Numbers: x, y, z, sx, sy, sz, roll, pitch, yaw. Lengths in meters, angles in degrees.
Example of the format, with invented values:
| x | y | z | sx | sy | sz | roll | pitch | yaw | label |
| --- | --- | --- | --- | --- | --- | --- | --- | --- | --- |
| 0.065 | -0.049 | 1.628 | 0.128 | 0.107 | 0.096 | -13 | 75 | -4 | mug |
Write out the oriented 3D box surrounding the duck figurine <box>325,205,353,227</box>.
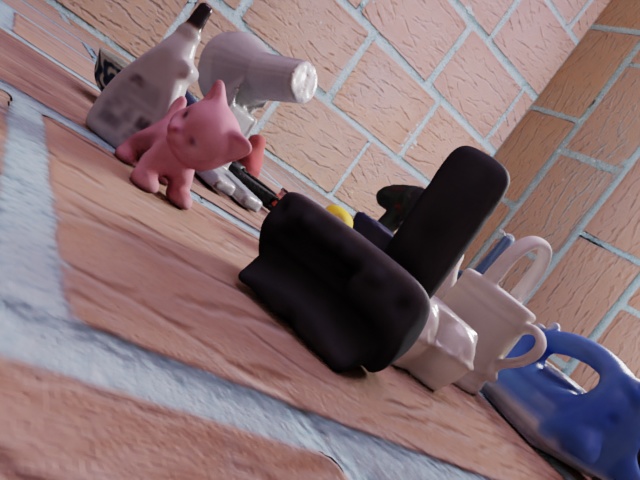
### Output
| x | y | z | sx | sy | sz | roll | pitch | yaw | label |
| --- | --- | --- | --- | --- | --- | --- | --- | --- | --- |
| 0.006 | 0.002 | 0.649 | 0.077 | 0.086 | 0.105 | 41 | 7 | 38 | duck figurine |

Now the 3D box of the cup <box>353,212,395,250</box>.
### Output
| x | y | z | sx | sy | sz | roll | pitch | yaw | label |
| --- | --- | --- | --- | --- | --- | --- | --- | --- | --- |
| 0.065 | 0.021 | 0.801 | 0.091 | 0.095 | 0.118 | 37 | 6 | 3 | cup |

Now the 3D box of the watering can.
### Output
| x | y | z | sx | sy | sz | roll | pitch | yaw | label |
| --- | --- | --- | --- | --- | --- | --- | --- | --- | --- |
| 0.198 | 0.072 | 0.683 | 0.172 | 0.194 | 0.101 | 39 | 6 | 24 | watering can |

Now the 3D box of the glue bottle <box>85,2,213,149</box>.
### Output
| x | y | z | sx | sy | sz | roll | pitch | yaw | label |
| --- | --- | --- | --- | --- | --- | --- | --- | --- | --- |
| -0.162 | -0.167 | 0.586 | 0.078 | 0.173 | 0.037 | 37 | 6 | 4 | glue bottle |

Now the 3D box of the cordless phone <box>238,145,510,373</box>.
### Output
| x | y | z | sx | sy | sz | roll | pitch | yaw | label |
| --- | --- | --- | --- | --- | --- | --- | --- | --- | --- |
| 0.042 | -0.006 | 0.437 | 0.147 | 0.185 | 0.094 | 38 | 6 | 16 | cordless phone |

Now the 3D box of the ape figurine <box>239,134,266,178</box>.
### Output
| x | y | z | sx | sy | sz | roll | pitch | yaw | label |
| --- | --- | --- | --- | --- | --- | --- | --- | --- | --- |
| -0.131 | -0.153 | 1.049 | 0.078 | 0.092 | 0.076 | 30 | 8 | -46 | ape figurine |

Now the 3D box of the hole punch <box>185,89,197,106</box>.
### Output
| x | y | z | sx | sy | sz | roll | pitch | yaw | label |
| --- | --- | --- | --- | --- | --- | --- | --- | --- | --- |
| -0.186 | -0.146 | 0.686 | 0.108 | 0.091 | 0.101 | 37 | 6 | 11 | hole punch |

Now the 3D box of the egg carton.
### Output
| x | y | z | sx | sy | sz | roll | pitch | yaw | label |
| --- | --- | --- | --- | --- | --- | --- | --- | --- | --- |
| 0.091 | 0.083 | 0.583 | 0.107 | 0.069 | 0.150 | 34 | 6 | -18 | egg carton |

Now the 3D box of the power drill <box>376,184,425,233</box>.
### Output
| x | y | z | sx | sy | sz | roll | pitch | yaw | label |
| --- | --- | --- | --- | --- | --- | --- | --- | --- | --- |
| 0.166 | -0.035 | 1.275 | 0.076 | 0.208 | 0.229 | 33 | 6 | -27 | power drill |

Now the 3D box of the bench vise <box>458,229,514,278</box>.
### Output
| x | y | z | sx | sy | sz | roll | pitch | yaw | label |
| --- | --- | --- | --- | --- | --- | --- | --- | --- | --- |
| 0.298 | 0.085 | 1.041 | 0.122 | 0.219 | 0.207 | 35 | 6 | -8 | bench vise |

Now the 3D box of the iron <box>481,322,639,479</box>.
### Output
| x | y | z | sx | sy | sz | roll | pitch | yaw | label |
| --- | --- | --- | --- | --- | --- | --- | --- | --- | --- |
| 0.287 | 0.169 | 0.694 | 0.119 | 0.141 | 0.257 | 34 | 6 | -24 | iron |

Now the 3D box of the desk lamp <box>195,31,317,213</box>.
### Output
| x | y | z | sx | sy | sz | roll | pitch | yaw | label |
| --- | --- | --- | --- | --- | --- | --- | --- | --- | --- |
| -0.108 | -0.183 | 0.820 | 0.202 | 0.213 | 0.118 | 41 | 7 | 38 | desk lamp |

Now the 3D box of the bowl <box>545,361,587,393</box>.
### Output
| x | y | z | sx | sy | sz | roll | pitch | yaw | label |
| --- | --- | --- | --- | --- | --- | --- | --- | --- | --- |
| 0.326 | 0.222 | 0.834 | 0.167 | 0.074 | 0.167 | 36 | 6 | -4 | bowl |

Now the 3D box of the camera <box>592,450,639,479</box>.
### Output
| x | y | z | sx | sy | sz | roll | pitch | yaw | label |
| --- | --- | --- | --- | --- | --- | --- | --- | --- | --- |
| 0.405 | 0.280 | 0.702 | 0.144 | 0.101 | 0.136 | 32 | 7 | -33 | camera |

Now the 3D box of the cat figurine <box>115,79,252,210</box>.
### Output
| x | y | z | sx | sy | sz | roll | pitch | yaw | label |
| --- | --- | --- | --- | --- | --- | --- | --- | --- | --- |
| -0.120 | -0.095 | 0.529 | 0.067 | 0.117 | 0.127 | 31 | 8 | -43 | cat figurine |
